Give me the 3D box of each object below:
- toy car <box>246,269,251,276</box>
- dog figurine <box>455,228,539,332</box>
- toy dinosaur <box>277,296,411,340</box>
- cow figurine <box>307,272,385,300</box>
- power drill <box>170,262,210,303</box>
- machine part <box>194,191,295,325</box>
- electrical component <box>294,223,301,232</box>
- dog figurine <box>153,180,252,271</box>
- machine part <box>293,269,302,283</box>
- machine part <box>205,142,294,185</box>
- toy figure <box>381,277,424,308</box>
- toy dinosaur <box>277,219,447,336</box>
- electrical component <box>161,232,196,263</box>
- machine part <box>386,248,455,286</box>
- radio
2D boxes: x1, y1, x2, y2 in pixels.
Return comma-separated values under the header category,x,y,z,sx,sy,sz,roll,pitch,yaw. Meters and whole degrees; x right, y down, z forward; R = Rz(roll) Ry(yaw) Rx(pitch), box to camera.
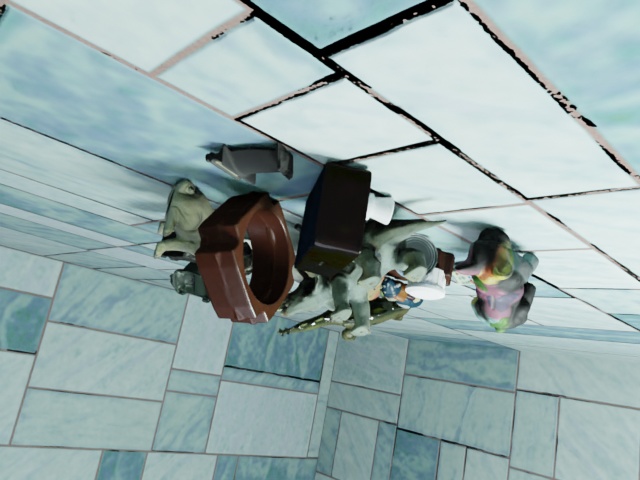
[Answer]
category,x,y,z,sx,sy,sz,roll,pitch,yaw
toy car,-0.137,0.070,1.463,0.201,0.056,0.074,5,172,-38
dog figurine,0.310,0.077,0.958,0.109,0.191,0.219,10,-176,32
toy dinosaur,0.106,0.178,1.366,0.471,0.105,0.198,-18,162,-18
cow figurine,0.059,0.082,1.188,0.195,0.127,0.085,-8,-166,44
power drill,-0.252,0.058,1.314,0.232,0.207,0.085,15,131,10
machine part,-0.127,0.031,0.955,0.087,0.201,0.201,-5,117,23
electrical component,-0.002,-0.003,1.127,0.078,0.045,0.102,3,165,22
dog figurine,-0.204,-0.021,1.031,0.190,0.121,0.172,14,137,-20
machine part,-0.070,0.060,1.373,0.079,0.079,0.243,5,166,24
machine part,-0.096,-0.110,0.778,0.139,0.039,0.084,2,156,40
toy figure,0.186,0.121,1.238,0.064,0.058,0.154,-15,155,36
toy dinosaur,0.083,0.039,0.998,0.131,0.192,0.404,19,130,-33
electrical component,-0.284,-0.012,1.161,0.134,0.115,0.058,-2,166,42
machine part,0.211,0.056,1.186,0.179,0.056,0.179,11,166,3
radio,0.015,-0.025,0.835,0.073,0.131,0.229,12,166,-8
